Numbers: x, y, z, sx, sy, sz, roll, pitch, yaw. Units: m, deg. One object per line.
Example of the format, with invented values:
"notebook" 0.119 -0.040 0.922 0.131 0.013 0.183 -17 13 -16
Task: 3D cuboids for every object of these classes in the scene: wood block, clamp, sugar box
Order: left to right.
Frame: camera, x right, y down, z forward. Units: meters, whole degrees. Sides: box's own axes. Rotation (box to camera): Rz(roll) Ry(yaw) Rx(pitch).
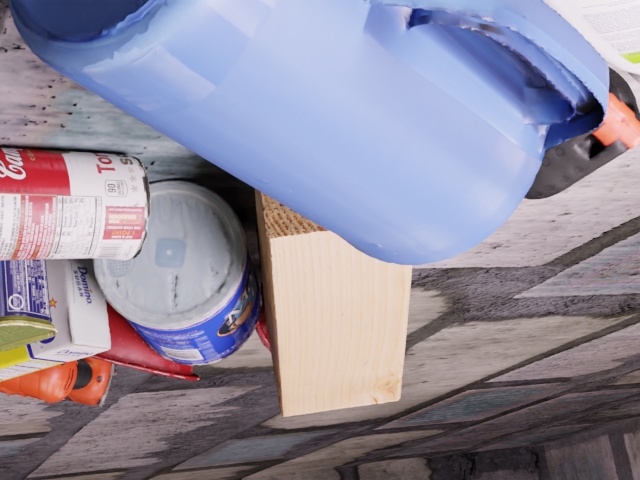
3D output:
"sugar box" -0.242 0.058 0.810 0.176 0.093 0.048 -20 161 28
"wood block" 0.008 0.024 0.721 0.090 0.090 0.206 -8 142 -5
"clamp" 0.110 -0.047 0.567 0.039 0.120 0.171 35 180 -8

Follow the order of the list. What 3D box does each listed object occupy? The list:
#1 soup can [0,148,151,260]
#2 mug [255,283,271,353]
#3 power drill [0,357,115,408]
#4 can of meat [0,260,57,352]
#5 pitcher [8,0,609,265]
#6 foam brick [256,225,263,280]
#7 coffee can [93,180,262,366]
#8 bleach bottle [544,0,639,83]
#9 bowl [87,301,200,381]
"soup can" -0.161 -0.020 0.642 0.102 0.068 0.069 1 160 -30
"mug" 0.006 0.050 0.941 0.117 0.093 0.082 -35 177 -39
"power drill" -0.279 0.107 0.956 0.184 0.057 0.187 14 174 13
"can of meat" -0.238 0.033 0.747 0.102 0.084 0.057 -17 161 23
"pitcher" 0.003 -0.080 0.440 0.149 0.145 0.242 -46 148 13
"foam brick" -0.005 0.001 0.817 0.078 0.053 0.051 -4 162 -12
"coffee can" -0.098 0.028 0.771 0.103 0.103 0.140 -9 163 -1
"bleach bottle" 0.156 -0.118 0.504 0.103 0.068 0.250 -10 167 23
"bowl" -0.172 0.071 0.893 0.162 0.055 0.162 15 175 1
